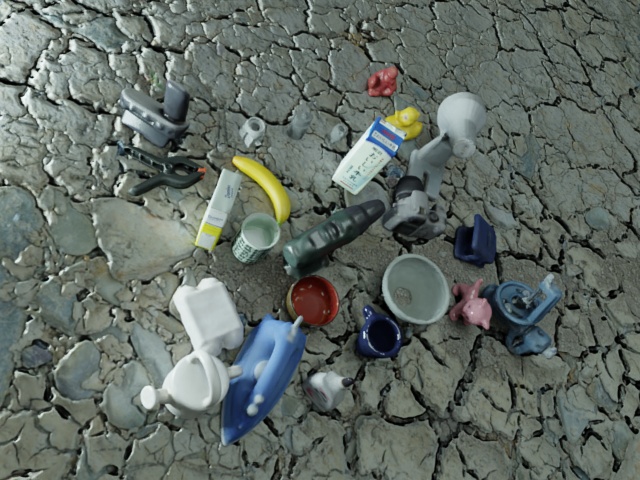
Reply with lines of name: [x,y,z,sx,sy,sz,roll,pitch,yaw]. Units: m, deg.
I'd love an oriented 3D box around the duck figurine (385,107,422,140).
duck figurine: [0.229,-0.313,1.505,0.105,0.086,0.077,8,65,-21]

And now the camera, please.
camera: [0.238,-0.087,1.398,0.143,0.100,0.137,14,63,-18]

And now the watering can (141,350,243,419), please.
watering can: [-0.215,0.251,0.988,0.173,0.193,0.101,-38,85,-32]

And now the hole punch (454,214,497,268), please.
hole punch: [0.403,0.001,1.438,0.101,0.091,0.109,20,61,-14]

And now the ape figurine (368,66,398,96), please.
ape figurine: [0.176,-0.428,1.529,0.078,0.092,0.076,32,58,-8]

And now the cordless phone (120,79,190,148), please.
cordless phone: [-0.334,-0.291,1.184,0.148,0.184,0.094,29,59,-10]

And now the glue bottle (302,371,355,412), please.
glue bottle: [0.024,0.282,1.093,0.078,0.173,0.037,47,58,2]

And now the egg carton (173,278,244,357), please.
egg carton: [-0.213,0.150,1.108,0.107,0.069,0.150,-21,77,-30]

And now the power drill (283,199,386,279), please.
power drill: [0.011,0.004,1.191,0.230,0.208,0.075,-29,81,-31]

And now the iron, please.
iron: [-0.102,0.256,1.067,0.119,0.141,0.258,31,59,-9]

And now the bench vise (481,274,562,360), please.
bench vise: [0.502,0.166,1.331,0.207,0.219,0.122,44,58,0]

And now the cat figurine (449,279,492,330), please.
cat figurine: [0.361,0.150,1.336,0.067,0.117,0.128,21,61,-14]

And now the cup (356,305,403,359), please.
cup: [0.108,0.202,1.213,0.092,0.094,0.117,-21,77,-30]

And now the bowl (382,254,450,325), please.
bowl: [0.207,0.120,1.306,0.168,0.074,0.167,10,64,-20]

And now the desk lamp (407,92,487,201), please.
desk lamp: [0.323,-0.238,1.437,0.118,0.213,0.203,24,60,-13]
